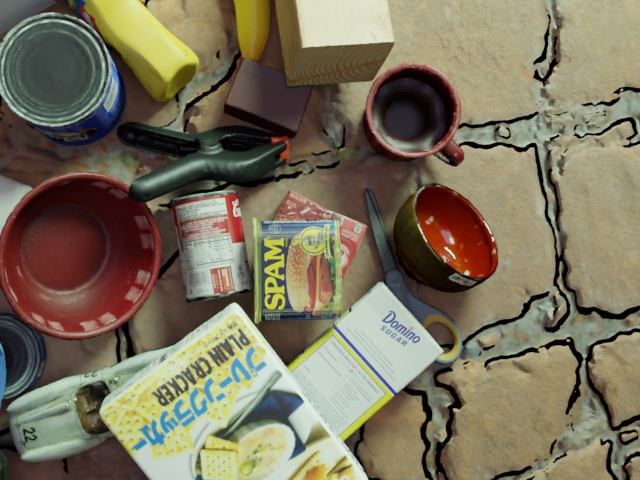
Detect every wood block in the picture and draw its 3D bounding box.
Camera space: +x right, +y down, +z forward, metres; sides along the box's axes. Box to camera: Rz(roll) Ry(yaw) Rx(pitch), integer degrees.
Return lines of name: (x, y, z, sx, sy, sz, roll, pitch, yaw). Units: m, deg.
wood block: (0.004, -0.263, 1.033, 0.090, 0.090, 0.206, -5, 75, -13)

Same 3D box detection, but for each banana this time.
banana: (-0.094, -0.277, 1.081, 0.070, 0.037, 0.198, -32, 89, 11)

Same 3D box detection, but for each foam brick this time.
foam brick: (-0.051, -0.141, 1.068, 0.078, 0.051, 0.053, 22, 85, -3)

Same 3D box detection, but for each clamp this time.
clamp: (-0.118, -0.088, 1.054, 0.171, 0.039, 0.120, -9, 46, -22)

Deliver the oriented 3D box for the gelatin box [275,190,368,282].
gelatin box: (-0.007, 0.001, 1.075, 0.089, 0.030, 0.073, 25, 87, -2)

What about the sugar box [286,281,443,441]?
sugar box: (0.026, 0.133, 1.056, 0.176, 0.048, 0.093, -41, 92, 1)

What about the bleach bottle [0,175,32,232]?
bleach bottle: (-0.412, -0.044, 1.033, 0.251, 0.068, 0.102, 17, 86, -1)

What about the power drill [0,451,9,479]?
power drill: (-0.251, 0.286, 1.016, 0.187, 0.057, 0.184, 5, 105, -2)

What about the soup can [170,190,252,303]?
soup can: (-0.107, 0.006, 1.049, 0.068, 0.068, 0.102, -9, 89, -5)

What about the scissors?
scissors: (0.095, 0.047, 1.087, 0.096, 0.016, 0.202, -1, 89, -3)

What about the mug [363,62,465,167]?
mug: (0.096, -0.115, 1.062, 0.117, 0.081, 0.093, 38, 85, -1)

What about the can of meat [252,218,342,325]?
can of meat: (-0.023, 0.029, 1.031, 0.084, 0.057, 0.102, -1, 94, -3)

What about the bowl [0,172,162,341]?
bowl: (-0.237, 0.012, 1.027, 0.161, 0.055, 0.162, -6, 102, -30)

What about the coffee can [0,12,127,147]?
coffee can: (-0.241, -0.147, 1.010, 0.102, 0.140, 0.103, 0, 88, -4)

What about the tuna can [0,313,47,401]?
tuna can: (-0.314, 0.114, 1.046, 0.086, 0.034, 0.086, 0, 88, -4)

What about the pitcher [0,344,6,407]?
pitcher: (-0.419, 0.114, 0.965, 0.243, 0.149, 0.145, 9, 91, 4)

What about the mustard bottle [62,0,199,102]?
mustard bottle: (-0.202, -0.222, 1.038, 0.058, 0.096, 0.191, -44, 91, -5)
